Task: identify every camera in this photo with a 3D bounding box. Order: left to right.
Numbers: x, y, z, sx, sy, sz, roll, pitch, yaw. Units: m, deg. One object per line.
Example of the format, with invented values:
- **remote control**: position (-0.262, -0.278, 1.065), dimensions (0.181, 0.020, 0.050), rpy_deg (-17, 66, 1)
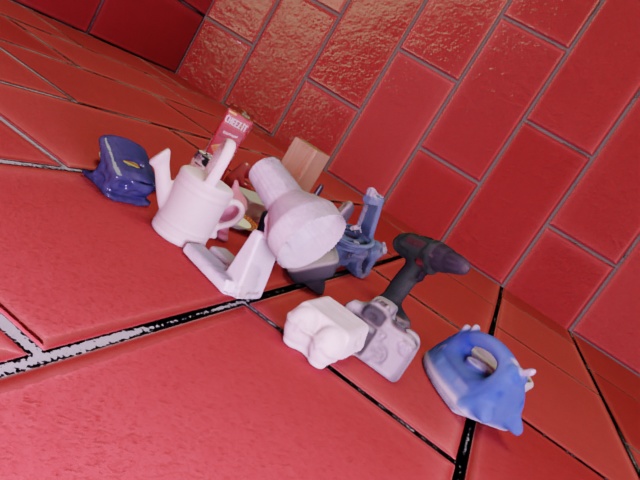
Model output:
- **camera**: position (0.110, 0.155, 0.997), dimensions (0.143, 0.101, 0.137), rpy_deg (35, 12, 16)

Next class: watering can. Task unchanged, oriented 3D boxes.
- **watering can**: position (-0.205, -0.090, 0.974), dimensions (0.173, 0.194, 0.100), rpy_deg (22, 15, -39)

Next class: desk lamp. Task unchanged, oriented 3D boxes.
- **desk lamp**: position (-0.086, -0.010, 0.901), dimensions (0.202, 0.213, 0.118), rpy_deg (38, 13, 30)

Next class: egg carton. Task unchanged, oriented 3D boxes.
- **egg carton**: position (0.011, 0.141, 0.879), dimensions (0.107, 0.069, 0.151), rpy_deg (35, 12, 17)

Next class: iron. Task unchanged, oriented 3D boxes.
- **iron**: position (0.282, 0.227, 1.039), dimensions (0.119, 0.141, 0.257), rpy_deg (26, 13, -26)

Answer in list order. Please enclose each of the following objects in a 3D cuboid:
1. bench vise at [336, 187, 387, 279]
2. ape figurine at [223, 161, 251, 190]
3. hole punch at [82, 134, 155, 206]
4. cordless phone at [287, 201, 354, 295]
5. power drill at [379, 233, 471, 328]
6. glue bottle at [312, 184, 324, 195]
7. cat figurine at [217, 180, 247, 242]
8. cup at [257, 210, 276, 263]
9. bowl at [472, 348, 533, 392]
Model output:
- **bench vise**: position (0.102, -0.023, 1.421), dimensions (0.121, 0.219, 0.208), rpy_deg (37, 13, 25)
- **ape figurine**: position (-0.212, -0.165, 1.522), dimensions (0.076, 0.092, 0.077), rpy_deg (23, 14, -36)
- **hole punch**: position (-0.342, -0.123, 1.014), dimensions (0.100, 0.091, 0.109), rpy_deg (38, 13, 27)
- **cordless phone**: position (0.011, 0.004, 1.159), dimensions (0.094, 0.185, 0.147), rpy_deg (29, 12, -13)
- **power drill**: position (0.216, 0.086, 1.289), dimensions (0.076, 0.208, 0.229), rpy_deg (24, 14, -34)
- **glue bottle**: position (-0.040, -0.052, 1.293), dimensions (0.078, 0.173, 0.037), rpy_deg (21, 15, -41)
- **cat figurine**: position (-0.181, -0.064, 1.118), dimensions (0.067, 0.117, 0.127), rpy_deg (28, 12, -19)
- **cup**: position (-0.084, 0.005, 1.136), dimensions (0.118, 0.095, 0.091), rpy_deg (19, 17, -48)
- **bowl**: position (0.347, 0.273, 1.180), dimensions (0.167, 0.074, 0.167), rpy_deg (30, 12, -7)
